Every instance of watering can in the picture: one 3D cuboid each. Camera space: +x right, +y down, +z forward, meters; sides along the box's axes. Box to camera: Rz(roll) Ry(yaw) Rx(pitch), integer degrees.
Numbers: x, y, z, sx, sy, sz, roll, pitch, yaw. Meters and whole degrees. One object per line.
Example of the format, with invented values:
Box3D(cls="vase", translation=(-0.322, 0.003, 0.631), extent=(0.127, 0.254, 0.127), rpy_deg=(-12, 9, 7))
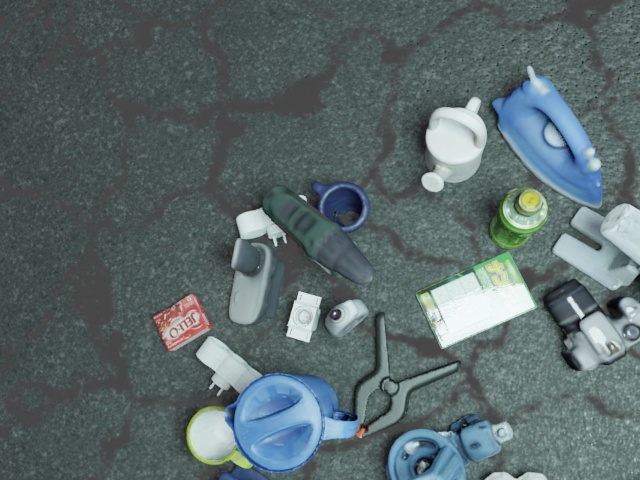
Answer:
Box3D(cls="watering can", translation=(0.226, -0.162, 0.959), extent=(0.100, 0.194, 0.173), rpy_deg=(4, 81, 11))

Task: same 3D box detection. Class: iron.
Box3D(cls="iron", translation=(0.405, -0.173, 0.957), extent=(0.118, 0.141, 0.258), rpy_deg=(-34, 76, 3))

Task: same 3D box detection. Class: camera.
Box3D(cls="camera", translation=(0.440, 0.124, 0.918), extent=(0.143, 0.101, 0.136), rpy_deg=(-32, 76, 3))

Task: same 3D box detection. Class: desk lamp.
Box3D(cls="desk lamp", translation=(0.485, 0.022, 0.871), extent=(0.203, 0.214, 0.118), rpy_deg=(34, 87, 14))

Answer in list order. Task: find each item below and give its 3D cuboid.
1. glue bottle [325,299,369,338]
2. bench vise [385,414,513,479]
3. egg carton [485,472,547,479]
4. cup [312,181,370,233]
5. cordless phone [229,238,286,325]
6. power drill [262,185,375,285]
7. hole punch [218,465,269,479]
Box3D(cls="glue bottle", translation=(0.038, 0.127, 0.951), extent=(0.078, 0.173, 0.037), rpy_deg=(-39, 75, 2))
Box3D(cls="bench vise", translation=(0.186, 0.324, 0.865), extent=(0.207, 0.220, 0.121), rpy_deg=(-45, 75, 0))
Box3D(cls="egg carton", translation=(0.313, 0.443, 0.899), extent=(0.107, 0.069, 0.150), rpy_deg=(-3, 79, 10))
Box3D(cls="cup", translation=(0.037, -0.057, 1.025), extent=(0.117, 0.095, 0.092), rpy_deg=(38, 88, 14))
Box3D(cls="cordless phone", translation=(-0.130, 0.070, 0.984), extent=(0.094, 0.185, 0.148), rpy_deg=(5, 81, 11))
Box3D(cls="power drill", translation=(0.009, 0.003, 0.960), extent=(0.229, 0.208, 0.075), rpy_deg=(39, 88, 14))
Box3D(cls="hole punch", translation=(-0.130, 0.449, 0.964), extent=(0.108, 0.091, 0.101), rpy_deg=(27, 85, 14))
